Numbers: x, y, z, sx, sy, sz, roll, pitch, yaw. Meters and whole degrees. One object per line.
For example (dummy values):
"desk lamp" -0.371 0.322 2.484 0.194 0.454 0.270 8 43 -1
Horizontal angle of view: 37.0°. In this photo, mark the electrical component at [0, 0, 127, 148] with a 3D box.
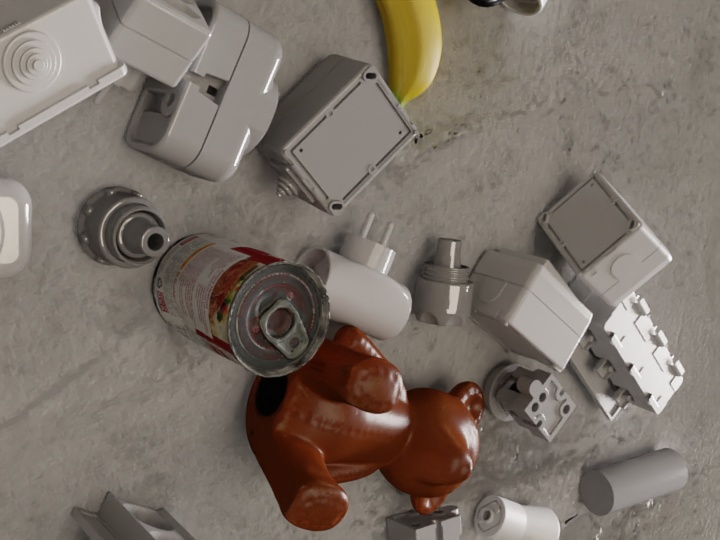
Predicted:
"electrical component" -0.181 -0.110 0.541 0.100 0.100 0.048 -37 133 -24

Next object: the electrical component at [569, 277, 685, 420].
"electrical component" 0.218 0.064 0.900 0.078 0.063 0.121 -49 125 -17

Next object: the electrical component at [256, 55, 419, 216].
"electrical component" -0.024 -0.084 0.692 0.096 0.061 0.061 -46 125 -9

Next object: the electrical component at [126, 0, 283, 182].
"electrical component" -0.089 -0.104 0.638 0.059 0.054 0.095 24 86 -38

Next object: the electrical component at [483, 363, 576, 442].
"electrical component" 0.131 0.101 0.850 0.048 0.055 0.066 -51 125 -16

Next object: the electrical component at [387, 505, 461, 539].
"electrical component" 0.050 0.216 0.826 0.066 0.048 0.055 -8 98 -35

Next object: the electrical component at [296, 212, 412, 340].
"electrical component" 0.000 0.000 0.736 0.077 0.044 0.079 25 86 -38

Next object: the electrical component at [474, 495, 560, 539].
"electrical component" 0.126 0.209 0.883 0.065 0.044 0.044 25 86 -33

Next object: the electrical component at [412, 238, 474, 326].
"electrical component" 0.062 0.008 0.784 0.043 0.043 0.062 0 100 -37

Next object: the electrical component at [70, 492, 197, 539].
"electrical component" -0.123 0.190 0.642 0.079 0.121 0.063 29 86 -37

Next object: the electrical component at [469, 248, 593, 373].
"electrical component" 0.132 0.031 0.830 0.096 0.062 0.061 39 78 -36

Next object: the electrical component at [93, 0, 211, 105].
"electrical component" -0.130 -0.127 0.601 0.047 0.065 0.076 24 115 -38

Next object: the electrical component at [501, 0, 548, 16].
"electrical component" 0.124 -0.214 0.779 0.040 0.040 0.046 43 70 -35

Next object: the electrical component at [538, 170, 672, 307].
"electrical component" 0.190 -0.027 0.844 0.062 0.096 0.061 -42 128 14

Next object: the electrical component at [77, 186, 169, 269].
"electrical component" -0.132 -0.021 0.621 0.048 0.062 0.048 -10 107 -35

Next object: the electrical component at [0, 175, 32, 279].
"electrical component" -0.222 -0.022 0.556 0.095 0.059 0.053 -5 104 -36
